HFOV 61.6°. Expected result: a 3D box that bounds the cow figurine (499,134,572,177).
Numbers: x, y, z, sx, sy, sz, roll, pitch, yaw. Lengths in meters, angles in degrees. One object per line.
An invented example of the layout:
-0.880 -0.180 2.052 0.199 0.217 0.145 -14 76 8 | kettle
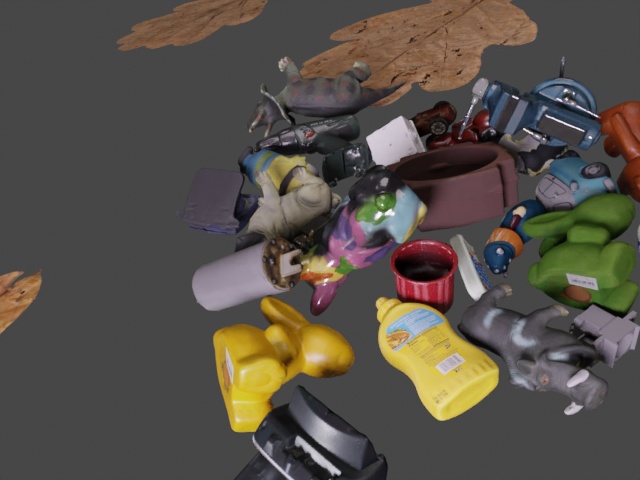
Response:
0.427 -0.179 1.012 0.167 0.068 0.098 -28 47 -15 | cow figurine

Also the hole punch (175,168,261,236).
-0.185 -0.063 1.013 0.142 0.092 0.116 11 72 21 | hole punch

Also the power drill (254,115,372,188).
-0.003 -0.186 1.124 0.232 0.085 0.207 -20 32 -16 | power drill

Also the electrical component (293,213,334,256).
-0.001 -0.003 0.884 0.045 0.078 0.102 25 43 38 | electrical component

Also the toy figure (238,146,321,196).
-0.081 -0.123 1.050 0.180 0.082 0.089 21 82 24 | toy figure

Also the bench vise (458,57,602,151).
0.384 -0.237 0.949 0.224 0.128 0.240 18 36 22 | bench vise

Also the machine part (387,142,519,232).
0.215 -0.091 0.900 0.202 0.087 0.201 -11 22 7 | machine part

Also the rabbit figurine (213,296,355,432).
-0.045 0.154 0.700 0.173 0.121 0.162 -7 27 -18 | rabbit figurine

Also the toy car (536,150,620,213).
0.402 -0.072 0.861 0.103 0.109 0.162 -29 29 6 | toy car

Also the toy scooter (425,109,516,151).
0.306 -0.201 1.043 0.184 0.075 0.135 -21 20 -5 | toy scooter

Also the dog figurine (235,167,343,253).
-0.052 -0.014 0.915 0.172 0.121 0.190 -5 54 11 | dog figurine

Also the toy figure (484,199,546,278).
0.296 -0.002 0.829 0.154 0.064 0.058 -42 11 -28 | toy figure

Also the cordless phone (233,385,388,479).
-0.032 0.267 0.576 0.147 0.088 0.184 28 64 37 | cordless phone

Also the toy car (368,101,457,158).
0.181 -0.225 1.095 0.202 0.053 0.089 -17 33 33 | toy car

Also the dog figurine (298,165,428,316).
0.040 0.008 0.776 0.219 0.108 0.191 -46 0 -1 | dog figurine

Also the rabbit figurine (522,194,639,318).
0.376 0.009 0.756 0.159 0.121 0.170 3 51 50 | rabbit figurine

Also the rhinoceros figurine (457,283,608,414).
0.261 0.131 0.662 0.112 0.073 0.191 -32 43 -26 | rhinoceros figurine

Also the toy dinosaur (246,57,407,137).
0.015 -0.336 1.274 0.405 0.131 0.192 -3 51 3 | toy dinosaur

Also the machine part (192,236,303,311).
-0.111 0.052 0.788 0.243 0.079 0.079 -19 27 42 | machine part

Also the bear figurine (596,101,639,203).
0.530 -0.132 0.915 0.120 0.132 0.196 14 67 -22 | bear figurine
